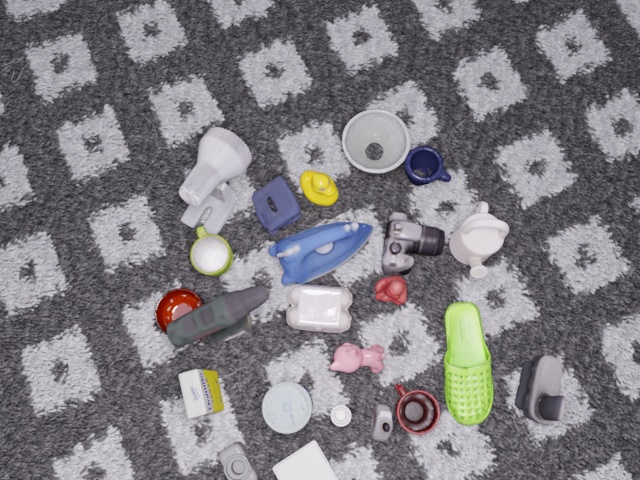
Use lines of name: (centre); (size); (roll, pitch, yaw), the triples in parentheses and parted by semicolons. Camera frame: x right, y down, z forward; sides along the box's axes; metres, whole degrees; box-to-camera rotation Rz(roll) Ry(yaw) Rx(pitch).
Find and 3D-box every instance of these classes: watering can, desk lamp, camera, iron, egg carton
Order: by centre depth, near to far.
watering can: (0.364, -0.003, 1.291); (0.101, 0.194, 0.173); (-13, 76, -3)
desk lamp: (-0.244, -0.129, 1.309); (0.118, 0.213, 0.203); (27, 78, 7)
egg carton: (-0.001, 0.158, 1.314); (0.150, 0.069, 0.107); (3, 76, 1)
iron: (0.012, 0.005, 1.315); (0.258, 0.141, 0.118); (-25, 77, -6)
camera: (0.218, 0.010, 1.335); (0.136, 0.101, 0.143); (9, 76, 2)

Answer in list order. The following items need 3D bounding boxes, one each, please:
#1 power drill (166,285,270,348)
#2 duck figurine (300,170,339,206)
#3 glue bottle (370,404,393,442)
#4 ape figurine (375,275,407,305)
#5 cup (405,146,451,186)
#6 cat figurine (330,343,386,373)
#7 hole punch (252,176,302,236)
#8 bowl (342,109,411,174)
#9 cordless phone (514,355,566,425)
power drill: (-0.208, 0.166, 1.240); (0.229, 0.208, 0.075); (-24, 77, -6)
duck figurine: (-0.002, -0.135, 1.377); (0.104, 0.086, 0.077); (39, 79, 9)
glue bottle: (0.133, 0.388, 1.205); (0.037, 0.173, 0.078); (7, 76, 2)
ape figurine: (0.169, 0.114, 1.314); (0.076, 0.092, 0.077); (-39, 79, -9)
cup: (0.257, -0.163, 1.381); (0.117, 0.095, 0.092); (29, 78, 7)
cat figurine: (0.084, 0.260, 1.265); (0.128, 0.118, 0.067); (-2, 76, 0)
hole punch: (-0.104, -0.080, 1.361); (0.101, 0.091, 0.108); (-29, 78, -7)
bowl: (0.135, -0.231, 1.407); (0.167, 0.075, 0.167); (0, 76, 0)
cordless phone: (0.493, 0.319, 1.218); (0.094, 0.185, 0.148); (12, 76, 3)
